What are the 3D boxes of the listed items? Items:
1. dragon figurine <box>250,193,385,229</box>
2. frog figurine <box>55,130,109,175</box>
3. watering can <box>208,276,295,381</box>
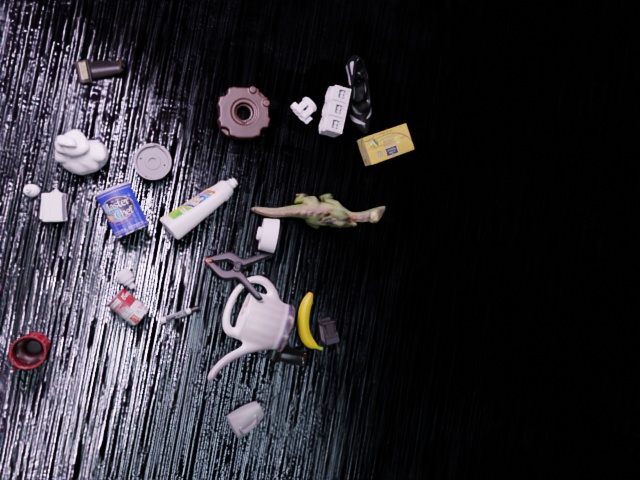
[{"bbox_3d":[0.005,-0.081,1.606,0.411,0.244,0.121,-3,98,-18],"label":"dragon figurine"},{"bbox_3d":[-0.673,-0.245,1.450,0.137,0.160,0.122,1,94,-16],"label":"frog figurine"},{"bbox_3d":[-0.203,0.288,1.601,0.223,0.103,0.353,22,69,-14],"label":"watering can"}]
